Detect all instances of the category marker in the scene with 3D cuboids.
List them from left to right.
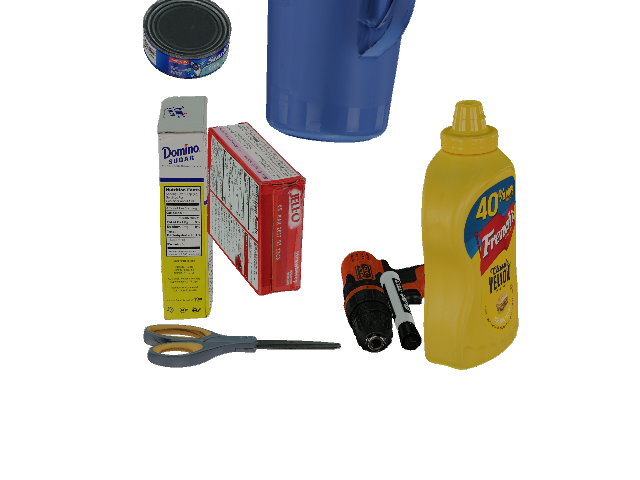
[{"bbox_3d":[0.073,0.064,0.984,0.020,0.020,0.121,0,27,-7],"label":"marker"}]

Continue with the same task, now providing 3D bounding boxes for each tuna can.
[{"bbox_3d":[-0.132,-0.200,1.050,0.086,0.086,0.034,0,-34,-10],"label":"tuna can"}]

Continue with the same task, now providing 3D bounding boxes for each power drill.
[{"bbox_3d":[0.118,0.062,1.193,0.187,0.057,0.184,-3,28,-3],"label":"power drill"}]

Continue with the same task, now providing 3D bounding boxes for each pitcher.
[{"bbox_3d":[0.020,-0.208,0.898,0.145,0.243,0.149,8,17,11],"label":"pitcher"}]

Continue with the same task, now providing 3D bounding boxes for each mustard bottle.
[{"bbox_3d":[0.111,-0.008,0.788,0.058,0.192,0.096,12,25,37],"label":"mustard bottle"}]

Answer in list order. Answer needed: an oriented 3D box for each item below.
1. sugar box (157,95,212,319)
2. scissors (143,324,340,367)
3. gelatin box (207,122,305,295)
[{"bbox_3d":[-0.118,-0.029,0.930,0.048,0.176,0.093,-3,26,-4],"label":"sugar box"},{"bbox_3d":[-0.086,0.111,1.075,0.202,0.016,0.096,6,17,9],"label":"scissors"},{"bbox_3d":[-0.039,-0.020,0.634,0.030,0.073,0.089,-11,31,-24],"label":"gelatin box"}]
